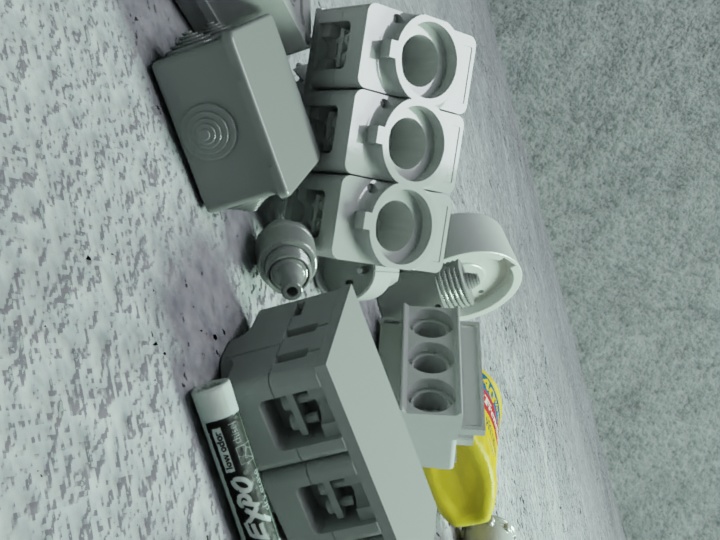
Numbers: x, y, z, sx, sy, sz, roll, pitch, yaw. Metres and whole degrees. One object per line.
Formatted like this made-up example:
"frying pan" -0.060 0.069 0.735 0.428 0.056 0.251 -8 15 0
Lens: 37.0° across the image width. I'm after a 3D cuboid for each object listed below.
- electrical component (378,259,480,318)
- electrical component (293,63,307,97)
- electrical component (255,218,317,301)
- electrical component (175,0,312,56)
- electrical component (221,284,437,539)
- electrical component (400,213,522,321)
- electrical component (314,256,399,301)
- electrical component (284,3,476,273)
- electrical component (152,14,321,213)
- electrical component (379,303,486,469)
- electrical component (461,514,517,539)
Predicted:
"electrical component" 0.059 0.017 0.882 0.043 0.081 0.043 -15 90 -76
"electrical component" -0.030 -0.114 0.730 0.076 0.066 0.047 49 -2 34
"electrical component" -0.041 -0.003 0.603 0.061 0.035 0.035 -106 174 -60
"electrical component" -0.076 -0.179 0.624 0.113 0.057 0.078 58 22 -48
"electrical component" -0.014 0.098 0.563 0.089 0.062 0.150 -73 145 -64
"electrical component" 0.086 -0.007 0.968 0.108 0.108 0.060 55 18 -53
"electrical component" 0.000 0.000 0.755 0.081 0.043 0.043 3 72 -75
"electrical component" 0.015 -0.078 0.662 0.089 0.062 0.150 8 92 -40
"electrical component" -0.065 -0.085 0.584 0.099 0.048 0.099 -64 137 -69
"electrical component" 0.052 0.088 0.817 0.121 0.079 0.063 -85 177 -53
"electrical component" 0.109 0.243 0.917 0.062 0.048 0.048 -76 149 -50
